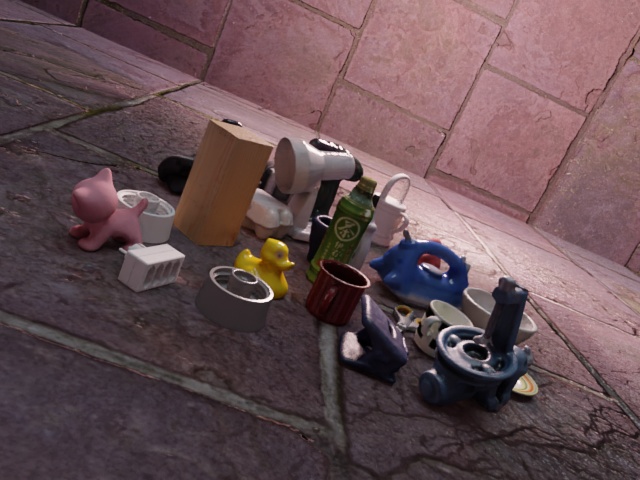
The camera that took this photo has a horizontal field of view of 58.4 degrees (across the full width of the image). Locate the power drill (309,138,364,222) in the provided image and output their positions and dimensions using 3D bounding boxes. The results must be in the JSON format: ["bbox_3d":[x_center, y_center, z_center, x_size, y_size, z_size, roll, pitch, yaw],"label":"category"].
[{"bbox_3d":[0.015,-0.144,1.438,0.075,0.208,0.230,34,19,30],"label":"power drill"}]

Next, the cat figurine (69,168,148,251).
[{"bbox_3d":[-0.311,-0.045,0.839,0.128,0.118,0.067,6,25,-46],"label":"cat figurine"}]

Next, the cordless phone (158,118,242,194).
[{"bbox_3d":[-0.253,-0.186,1.232,0.148,0.185,0.093,10,22,-40],"label":"cordless phone"}]

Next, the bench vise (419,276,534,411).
[{"bbox_3d":[0.259,0.150,0.870,0.121,0.220,0.208,35,19,31],"label":"bench vise"}]

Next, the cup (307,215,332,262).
[{"bbox_3d":[0.011,0.004,1.182,0.092,0.095,0.117,21,17,-14],"label":"cup"}]

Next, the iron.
[{"bbox_3d":[0.244,0.068,1.234,0.259,0.141,0.118,16,19,-26],"label":"iron"}]

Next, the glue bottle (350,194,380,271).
[{"bbox_3d":[0.087,-0.019,1.224,0.037,0.173,0.077,7,24,-45],"label":"glue bottle"}]

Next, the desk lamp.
[{"bbox_3d":[-0.022,-0.111,1.279,0.204,0.213,0.117,13,20,-34],"label":"desk lamp"}]

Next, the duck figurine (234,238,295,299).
[{"bbox_3d":[-0.088,0.037,0.957,0.104,0.086,0.078,30,18,18],"label":"duck figurine"}]

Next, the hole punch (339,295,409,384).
[{"bbox_3d":[0.090,0.146,0.868,0.101,0.091,0.108,23,17,-5],"label":"hole punch"}]

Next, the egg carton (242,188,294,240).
[{"bbox_3d":[-0.132,-0.060,1.221,0.150,0.069,0.107,33,19,26],"label":"egg carton"}]

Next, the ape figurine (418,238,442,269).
[{"bbox_3d":[0.282,0.037,1.468,0.078,0.092,0.076,6,25,-47],"label":"ape figurine"}]

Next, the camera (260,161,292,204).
[{"bbox_3d":[-0.099,-0.167,1.535,0.144,0.101,0.136,13,20,-34],"label":"camera"}]

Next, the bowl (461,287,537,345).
[{"bbox_3d":[0.362,0.173,1.199,0.167,0.075,0.167,23,17,-7],"label":"bowl"}]

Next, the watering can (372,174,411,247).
[{"bbox_3d":[0.174,-0.093,1.533,0.172,0.194,0.101,30,18,19],"label":"watering can"}]
